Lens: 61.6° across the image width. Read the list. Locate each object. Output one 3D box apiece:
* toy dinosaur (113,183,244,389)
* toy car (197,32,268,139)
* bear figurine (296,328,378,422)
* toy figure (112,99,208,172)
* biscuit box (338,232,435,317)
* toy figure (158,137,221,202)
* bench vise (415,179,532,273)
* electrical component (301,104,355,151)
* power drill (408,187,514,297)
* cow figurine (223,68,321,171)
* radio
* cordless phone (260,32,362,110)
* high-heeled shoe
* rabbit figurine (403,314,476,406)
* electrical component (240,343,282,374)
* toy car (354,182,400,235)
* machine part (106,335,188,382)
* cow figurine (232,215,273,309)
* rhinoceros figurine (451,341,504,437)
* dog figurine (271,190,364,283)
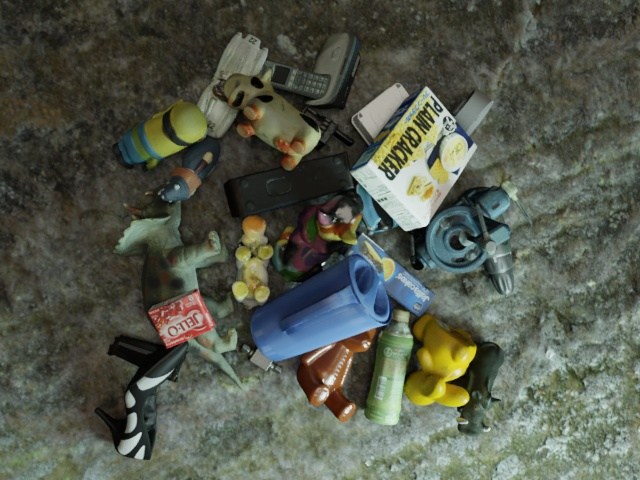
[{"bbox_3d":[-0.254,0.098,0.971,0.192,0.131,0.404,-6,97,2],"label":"toy dinosaur"},{"bbox_3d":[-0.167,-0.285,0.995,0.073,0.056,0.201,28,95,-10],"label":"toy car"},{"bbox_3d":[0.050,0.220,1.023,0.196,0.132,0.120,-47,124,-2],"label":"bear figurine"},{"bbox_3d":[-0.282,-0.179,0.951,0.180,0.089,0.082,-21,120,11],"label":"toy figure"},{"bbox_3d":[0.133,0.067,1.064,0.202,0.063,0.059,39,86,-9],"label":"biscuit box"},{"bbox_3d":[-0.232,-0.122,0.969,0.058,0.064,0.154,31,59,-9],"label":"toy figure"},{"bbox_3d":[0.276,-0.020,0.937,0.224,0.241,0.128,-28,98,2],"label":"bench vise"},{"bbox_3d":[0.004,-0.203,1.030,0.119,0.075,0.048,35,84,-12],"label":"electrical component"},{"bbox_3d":[0.288,0.013,1.084,0.207,0.086,0.232,-7,91,-7],"label":"power drill"},{"bbox_3d":[-0.084,-0.221,0.930,0.195,0.085,0.127,37,46,4],"label":"cow figurine"},{"bbox_3d":[-0.058,-0.101,0.990,0.230,0.131,0.073,-16,96,-10],"label":"radio"},{"bbox_3d":[-0.023,-0.333,1.026,0.184,0.088,0.146,18,89,8],"label":"cordless phone"},{"bbox_3d":[-0.287,0.292,0.958,0.249,0.086,0.145,-39,107,12],"label":"high-heeled shoe"},{"bbox_3d":[0.233,0.259,1.056,0.122,0.162,0.173,28,104,-22],"label":"rabbit figurine"},{"bbox_3d":[-0.105,0.217,1.043,0.094,0.021,0.063,34,85,-8],"label":"electrical component"},{"bbox_3d":[0.120,-0.073,1.037,0.162,0.103,0.109,-18,92,-31],"label":"toy car"},{"bbox_3d":[-0.320,0.213,0.996,0.139,0.039,0.084,19,96,-12],"label":"machine part"},{"bbox_3d":[-0.124,0.042,1.009,0.068,0.098,0.167,5,71,-6],"label":"cow figurine"},{"bbox_3d":[0.322,0.297,1.080,0.073,0.112,0.190,23,79,-13],"label":"rhinoceros figurine"},{"bbox_3d":[-0.002,-0.003,0.959,0.108,0.219,0.191,41,83,-6],"label":"dog figurine"}]
